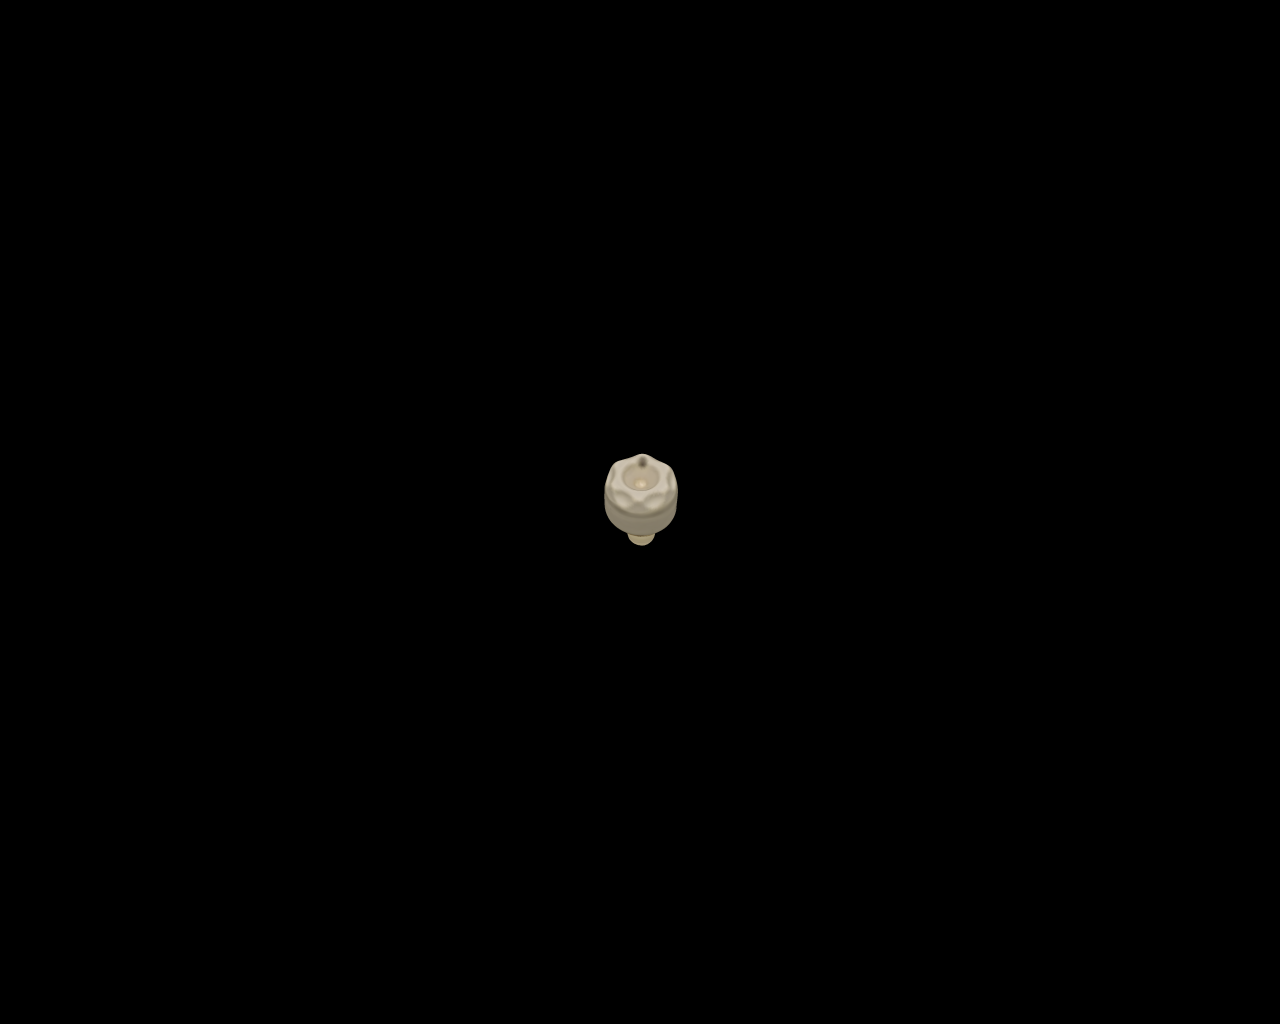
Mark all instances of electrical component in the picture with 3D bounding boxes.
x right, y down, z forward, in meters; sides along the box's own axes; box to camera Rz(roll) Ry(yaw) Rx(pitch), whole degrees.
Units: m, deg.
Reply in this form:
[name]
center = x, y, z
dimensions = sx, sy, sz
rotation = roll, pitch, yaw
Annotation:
[electrical component]
center = 0.001, -0.003, 0.650
dimensions = 0.043, 0.043, 0.062
rotation = 0, -39, 0
